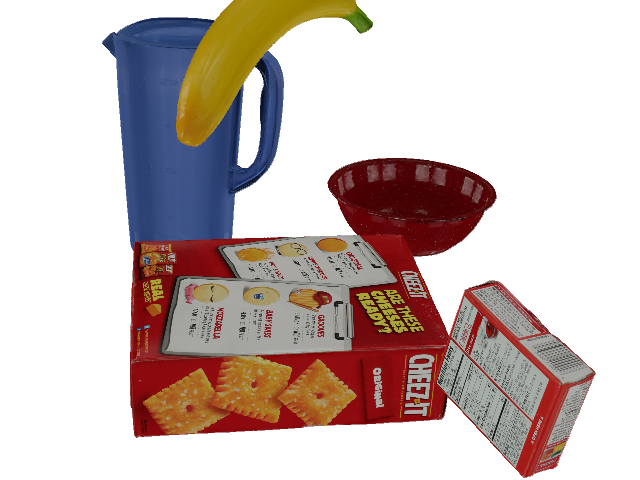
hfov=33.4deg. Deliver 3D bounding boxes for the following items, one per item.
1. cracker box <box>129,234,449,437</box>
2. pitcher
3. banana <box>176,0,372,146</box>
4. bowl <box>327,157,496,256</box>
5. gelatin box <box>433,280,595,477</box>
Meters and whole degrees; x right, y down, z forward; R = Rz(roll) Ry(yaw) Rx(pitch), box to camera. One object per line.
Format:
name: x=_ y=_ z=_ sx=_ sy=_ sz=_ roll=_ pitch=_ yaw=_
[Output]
cracker box: x=-0.029 y=0.064 z=0.773 sx=0.213 sy=0.072 sz=0.164 roll=-1 pitch=29 yaw=-9
pitcher: x=-0.132 y=-0.099 z=1.089 sx=0.144 sy=0.243 sz=0.149 roll=-11 pitch=27 yaw=-29
banana: x=-0.031 y=-0.134 z=0.693 sx=0.037 sy=0.069 sz=0.197 roll=-9 pitch=24 yaw=49
bowl: x=0.087 y=-0.028 z=1.032 sx=0.162 sy=0.055 sz=0.162 roll=2 pitch=24 yaw=-1
gelatin box: x=0.109 y=0.078 z=0.613 sx=0.030 sy=0.073 sz=0.089 roll=-11 pitch=40 yaw=-31
